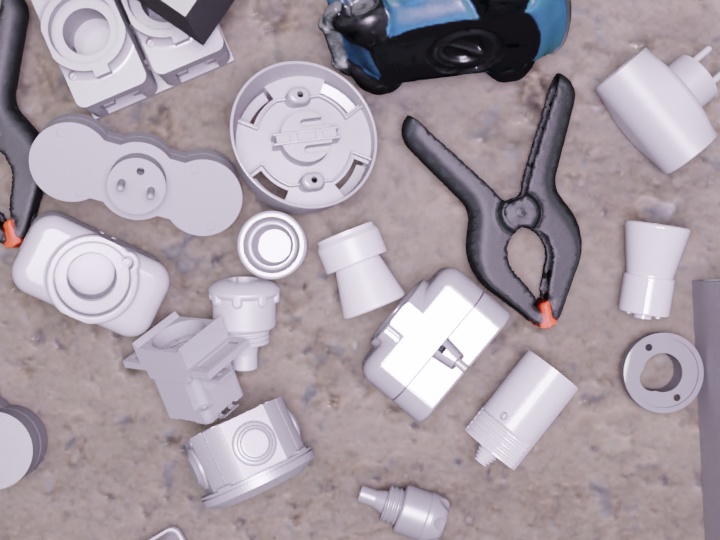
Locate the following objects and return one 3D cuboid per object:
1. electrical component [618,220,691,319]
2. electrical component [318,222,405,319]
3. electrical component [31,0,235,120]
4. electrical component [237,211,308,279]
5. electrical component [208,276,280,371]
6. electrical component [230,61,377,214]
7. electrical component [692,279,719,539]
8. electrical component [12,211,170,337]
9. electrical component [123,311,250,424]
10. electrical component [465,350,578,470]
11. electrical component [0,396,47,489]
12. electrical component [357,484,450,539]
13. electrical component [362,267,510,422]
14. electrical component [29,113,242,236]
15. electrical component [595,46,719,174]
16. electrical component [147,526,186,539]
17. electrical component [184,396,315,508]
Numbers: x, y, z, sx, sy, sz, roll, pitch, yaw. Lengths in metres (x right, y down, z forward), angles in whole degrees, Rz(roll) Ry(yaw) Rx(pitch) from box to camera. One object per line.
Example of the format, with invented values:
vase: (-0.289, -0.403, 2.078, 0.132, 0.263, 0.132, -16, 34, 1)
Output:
electrical component: (0.199, 0.001, 0.737, 0.044, 0.044, 0.065, 8, 95, -1)
electrical component: (0.000, 0.000, 0.730, 0.045, 0.045, 0.055, -22, 90, -1)
electrical component: (-0.172, -0.209, 0.717, 0.105, 0.060, 0.186, -23, 91, -1)
electrical component: (-0.058, -0.016, 0.723, 0.045, 0.055, 0.045, 0, 90, -1)
electrical component: (-0.079, 0.037, 0.730, 0.048, 0.048, 0.062, 1, 100, -1)
electrical component: (-0.038, -0.085, 0.716, 0.099, 0.064, 0.099, 1, 82, -9)
electrical component: (0.270, 0.099, 0.706, 0.060, 0.105, 0.186, -3, 91, -1)
electrical component: (-0.177, 0.003, 0.707, 0.095, 0.059, 0.053, 26, 90, -17)
electrical component: (-0.111, 0.066, 0.715, 0.081, 0.042, 0.063, 3, 121, 38)
electrical component: (0.107, 0.099, 0.734, 0.043, 0.043, 0.081, 38, 90, -1)
electrical component: (-0.275, 0.091, 0.710, 0.138, 0.074, 0.052, 41, 90, -1)
electrical component: (0.028, 0.163, 0.737, 0.061, 0.035, 0.035, 19, 90, 1)
electrical component: (0.047, 0.046, 0.727, 0.059, 0.054, 0.095, 40, 90, -1)
electrical component: (-0.144, -0.058, 0.697, 0.138, 0.073, 0.052, 15, 105, -13)
electrical component: (0.216, -0.120, 0.734, 0.079, 0.043, 0.077, -40, 91, -1)
electrical component: (-0.146, 0.249, 0.723, 0.109, 0.056, 0.108, -31, 91, -1)
electrical component: (-0.075, 0.121, 0.713, 0.080, 0.080, 0.051, -25, 85, -1)
